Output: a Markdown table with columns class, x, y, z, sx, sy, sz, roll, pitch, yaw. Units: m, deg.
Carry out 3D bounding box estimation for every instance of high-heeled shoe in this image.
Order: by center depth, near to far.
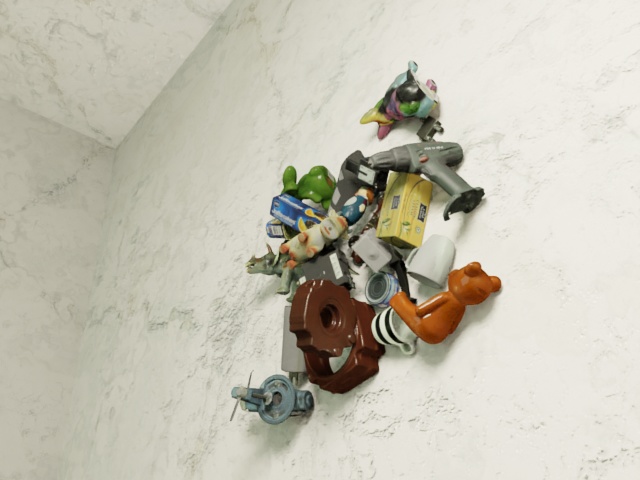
| class | x | y | z | sx | sy | sz | roll | pitch | yaw |
| --- | --- | --- | --- | --- | --- | --- | --- | --- | --- |
| high-heeled shoe | 0.073 | -0.129 | 1.522 | 0.145 | 0.086 | 0.249 | 115 | 175 | -56 |

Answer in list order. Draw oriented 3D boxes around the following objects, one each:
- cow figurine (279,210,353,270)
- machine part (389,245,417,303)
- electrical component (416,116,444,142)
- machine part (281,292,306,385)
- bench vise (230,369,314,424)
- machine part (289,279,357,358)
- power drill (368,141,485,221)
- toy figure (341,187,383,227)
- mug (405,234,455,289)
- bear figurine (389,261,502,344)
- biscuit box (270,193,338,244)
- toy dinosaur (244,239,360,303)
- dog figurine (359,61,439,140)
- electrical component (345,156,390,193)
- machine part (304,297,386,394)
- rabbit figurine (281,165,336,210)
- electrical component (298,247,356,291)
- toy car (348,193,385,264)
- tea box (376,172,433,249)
| class | x | y | z | sx | sy | sz | roll | pitch | yaw |
| --- | --- | --- | --- | --- | --- | --- | --- | --- | --- |
| cow figurine | -0.003 | -0.004 | 1.353 | 0.195 | 0.127 | 0.085 | -34 | 88 | 48 |
| machine part | 0.190 | 0.085 | 1.238 | 0.039 | 0.084 | 0.139 | -17 | 63 | 12 |
| electrical component | 0.276 | -0.280 | 1.368 | 0.063 | 0.021 | 0.094 | -56 | 38 | 14 |
| machine part | -0.061 | 0.259 | 1.414 | 0.079 | 0.079 | 0.243 | -3 | 81 | 51 |
| bench vise | -0.146 | 0.396 | 1.353 | 0.224 | 0.240 | 0.129 | 1 | 71 | 34 |
| machine part | 0.011 | 0.172 | 1.185 | 0.056 | 0.179 | 0.179 | -15 | 59 | 44 |
| power drill | 0.246 | -0.137 | 1.190 | 0.207 | 0.232 | 0.085 | 52 | 147 | 37 |
| toy figure | 0.109 | -0.099 | 1.406 | 0.064 | 0.057 | 0.154 | 20 | 57 | 32 |
| mug | 0.245 | 0.042 | 1.187 | 0.107 | 0.080 | 0.110 | -59 | 30 | -9 |
| bear figurine | 0.257 | 0.112 | 1.093 | 0.195 | 0.120 | 0.132 | -54 | 34 | 13 |
| biscuit box | -0.042 | -0.057 | 1.461 | 0.203 | 0.063 | 0.059 | 29 | 121 | 23 |
| toy dinosaur | -0.029 | 0.061 | 1.490 | 0.405 | 0.131 | 0.192 | -16 | 59 | 39 |
| dog figurine | 0.203 | -0.345 | 1.420 | 0.219 | 0.108 | 0.192 | -42 | 26 | 36 |
| electrical component | 0.123 | -0.176 | 1.392 | 0.119 | 0.048 | 0.074 | 30 | 123 | 40 |
| machine part | 0.050 | 0.251 | 1.302 | 0.201 | 0.087 | 0.201 | -41 | 41 | 31 |
| rabbit figurine | -0.048 | -0.139 | 1.561 | 0.170 | 0.159 | 0.121 | -24 | 58 | 19 |
| electrical component | 0.012 | 0.097 | 1.314 | 0.134 | 0.058 | 0.115 | -29 | 49 | 18 |
| toy car | 0.139 | -0.031 | 1.378 | 0.202 | 0.053 | 0.089 | -55 | 41 | 13 |
| tea box | 0.202 | -0.071 | 1.280 | 0.068 | 0.098 | 0.169 | -5 | 68 | 51 |
